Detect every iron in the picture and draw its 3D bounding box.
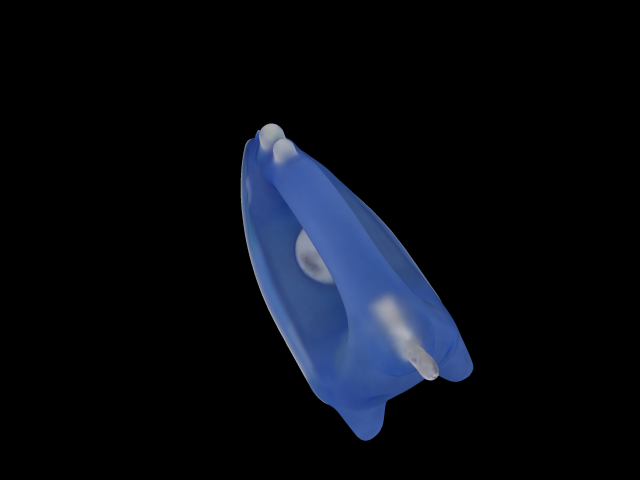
[{"bbox_3d":[0.004,0.001,0.400,0.119,0.141,0.258,-30,74,-9],"label":"iron"}]
